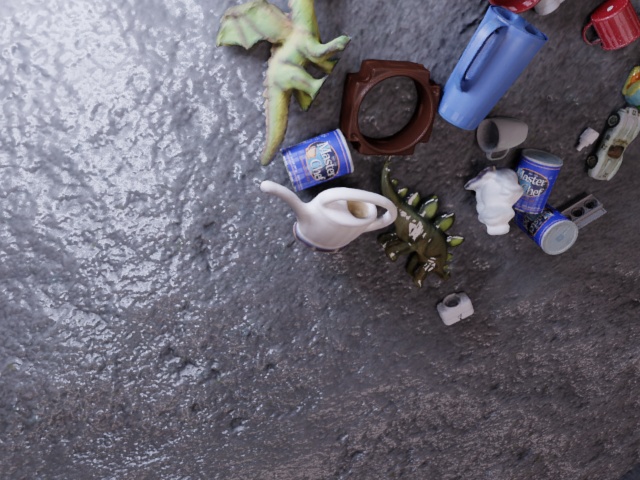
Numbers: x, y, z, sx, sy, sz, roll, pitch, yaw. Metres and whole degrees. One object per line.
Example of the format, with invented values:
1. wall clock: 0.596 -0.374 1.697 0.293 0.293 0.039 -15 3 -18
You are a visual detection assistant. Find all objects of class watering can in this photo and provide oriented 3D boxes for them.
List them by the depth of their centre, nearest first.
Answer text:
1. watering can: 0.004 -0.059 1.174 0.347 0.106 0.220 7 151 -24

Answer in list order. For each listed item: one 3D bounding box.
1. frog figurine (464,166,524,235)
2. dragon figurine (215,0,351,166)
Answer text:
1. frog figurine: 0.450 -0.098 1.291 0.123 0.161 0.135 -13 165 -42
2. dragon figurine: -0.094 -0.368 1.036 0.242 0.124 0.406 33 106 -11
